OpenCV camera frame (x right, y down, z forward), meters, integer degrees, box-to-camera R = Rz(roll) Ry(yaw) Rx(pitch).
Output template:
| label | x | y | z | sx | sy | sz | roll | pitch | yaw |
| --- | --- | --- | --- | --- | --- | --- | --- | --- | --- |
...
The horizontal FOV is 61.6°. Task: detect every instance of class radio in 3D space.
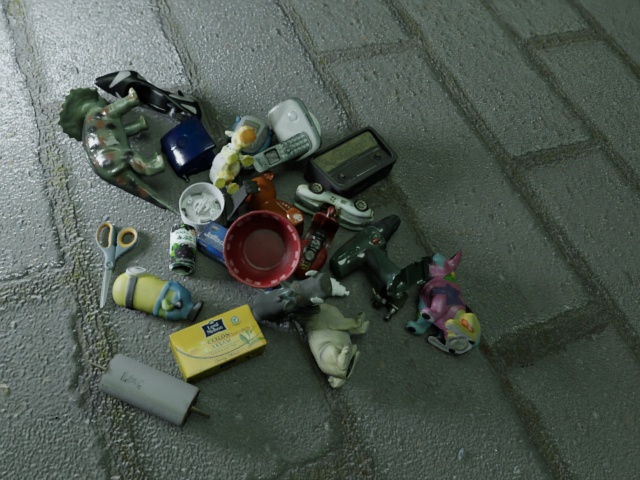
| label | x | y | z | sx | sy | sz | roll | pitch | yaw |
| --- | --- | --- | --- | --- | --- | --- | --- | --- | --- |
| radio | 0.084 | -0.193 | 1.393 | 0.229 | 0.073 | 0.131 | -33 | 71 | -28 |

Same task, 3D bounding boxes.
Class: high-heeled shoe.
| label | x | y | z | sx | sy | sz | roll | pitch | yaw |
| --- | --- | --- | --- | --- | --- | --- | --- | --- | --- |
| high-heeled shoe | -0.423 | -0.341 | 1.336 | 0.249 | 0.086 | 0.145 | -3 | 49 | -31 |

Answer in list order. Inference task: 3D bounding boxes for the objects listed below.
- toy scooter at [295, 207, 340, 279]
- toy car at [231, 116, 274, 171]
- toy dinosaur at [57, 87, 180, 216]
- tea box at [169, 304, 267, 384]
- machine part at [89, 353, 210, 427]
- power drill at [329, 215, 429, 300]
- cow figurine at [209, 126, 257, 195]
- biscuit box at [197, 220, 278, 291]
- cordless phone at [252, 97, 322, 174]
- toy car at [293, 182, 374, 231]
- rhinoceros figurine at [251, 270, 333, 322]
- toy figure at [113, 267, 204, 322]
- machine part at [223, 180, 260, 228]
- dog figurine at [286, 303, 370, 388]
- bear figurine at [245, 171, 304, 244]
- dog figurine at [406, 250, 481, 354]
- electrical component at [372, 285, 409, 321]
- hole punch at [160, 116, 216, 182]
| label | x | y | z | sx | sy | sz | roll | pitch | yaw |
| --- | --- | --- | --- | --- | --- | --- | --- | --- | --- |
| toy scooter | -0.003 | -0.004 | 1.218 | 0.075 | 0.135 | 0.184 | 26 | 57 | 0 |
| toy car | -0.180 | -0.257 | 1.348 | 0.109 | 0.102 | 0.162 | 22 | 54 | 0 |
| toy dinosaur | -0.475 | -0.209 | 1.239 | 0.192 | 0.131 | 0.405 | -21 | 70 | -12 |
| tea box | -0.204 | 0.209 | 1.074 | 0.170 | 0.068 | 0.098 | -22 | 68 | -24 |
| machine part | -0.315 | 0.277 | 0.996 | 0.243 | 0.079 | 0.079 | 25 | 56 | 0 |
| power drill | 0.152 | 0.033 | 1.232 | 0.232 | 0.085 | 0.208 | -30 | 47 | -22 |
| cow figurine | -0.207 | -0.201 | 1.271 | 0.068 | 0.167 | 0.098 | 16 | 22 | -39 |
| biscuit box | -0.174 | 0.037 | 1.192 | 0.203 | 0.059 | 0.063 | 30 | 57 | 5 |
| cordless phone | -0.102 | -0.249 | 1.306 | 0.184 | 0.089 | 0.146 | -28 | 94 | -19 |
| toy car | 0.035 | -0.079 | 1.310 | 0.202 | 0.073 | 0.056 | 22 | 52 | -1 |
| rhinoceros figurine | -0.053 | 0.110 | 1.057 | 0.112 | 0.190 | 0.073 | 18 | 59 | -50 |
| toy figure | -0.330 | 0.117 | 1.091 | 0.180 | 0.082 | 0.089 | 26 | 54 | -1 |
| machine part | -0.187 | -0.088 | 1.224 | 0.039 | 0.139 | 0.084 | 21 | 51 | -30 |
| dog figurine | -0.010 | 0.199 | 1.128 | 0.191 | 0.121 | 0.172 | 14 | 61 | 18 |
| bear figurine | -0.119 | -0.077 | 1.239 | 0.120 | 0.132 | 0.196 | -31 | 75 | -1 |
| dog figurine | 0.298 | 0.129 | 1.234 | 0.192 | 0.108 | 0.219 | 28 | 54 | 5 |
| electrical component | 0.161 | 0.125 | 1.234 | 0.078 | 0.045 | 0.102 | 42 | 58 | 14 |
| hole punch | -0.317 | -0.225 | 1.302 | 0.116 | 0.092 | 0.142 | -26 | 72 | -23 |
